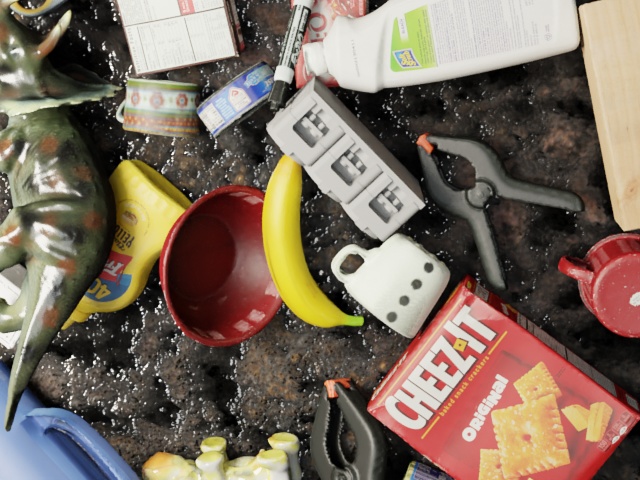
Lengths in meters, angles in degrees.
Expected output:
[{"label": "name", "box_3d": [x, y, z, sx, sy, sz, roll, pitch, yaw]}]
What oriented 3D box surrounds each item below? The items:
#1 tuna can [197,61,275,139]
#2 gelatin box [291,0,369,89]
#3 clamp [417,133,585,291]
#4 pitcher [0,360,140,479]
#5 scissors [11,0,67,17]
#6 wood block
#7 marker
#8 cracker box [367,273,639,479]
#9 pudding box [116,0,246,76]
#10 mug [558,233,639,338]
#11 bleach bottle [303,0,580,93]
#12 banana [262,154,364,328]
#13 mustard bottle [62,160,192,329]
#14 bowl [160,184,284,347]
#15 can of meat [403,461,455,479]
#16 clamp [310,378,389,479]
[{"label": "tuna can", "box_3d": [-0.078, -0.137, 1.043, 0.086, 0.086, 0.034, -35, 95, 13]}, {"label": "gelatin box", "box_3d": [0.011, -0.195, 1.048, 0.073, 0.030, 0.089, -1, 98, 10]}, {"label": "clamp", "box_3d": [0.156, -0.035, 1.044, 0.171, 0.039, 0.120, 35, 98, 9]}, {"label": "pitcher", "box_3d": [-0.299, 0.240, 1.119, 0.149, 0.145, 0.243, -40, 87, -16]}, {"label": "scissors", "box_3d": [-0.239, -0.248, 1.091, 0.202, 0.016, 0.096, 29, 105, 3]}, {"label": "wood block", "box_3d": [0.300, -0.122, 0.979, 0.090, 0.090, 0.206, -12, 96, 11]}, {"label": "marker", "box_3d": [-0.028, -0.178, 1.011, 0.020, 0.020, 0.121, 13, 78, 7]}, {"label": "cracker box", "box_3d": [0.180, 0.164, 1.052, 0.214, 0.072, 0.164, 37, 102, 3]}, {"label": "pudding box", "box_3d": [-0.139, -0.218, 1.059, 0.113, 0.039, 0.090, -8, 110, 13]}, {"label": "mug", "box_3d": [0.283, 0.041, 1.011, 0.117, 0.081, 0.093, 22, 102, 6]}, {"label": "bleach bottle", "box_3d": [0.107, -0.200, 0.996, 0.251, 0.068, 0.102, -11, 98, 3]}, {"label": "banana", "box_3d": [-0.021, 0.013, 1.062, 0.069, 0.037, 0.198, -29, 112, -18]}, {"label": "mustard bottle", "box_3d": [-0.217, 0.017, 1.105, 0.096, 0.058, 0.192, 40, 103, 6]}, {"label": "bowl", "box_3d": [-0.103, 0.022, 1.061, 0.055, 0.161, 0.162, 14, 104, 47]}, {"label": "can of meat", "box_3d": [0.114, 0.287, 1.090, 0.084, 0.057, 0.102, 22, 101, 8]}, {"label": "clamp", "box_3d": [0.028, 0.249, 1.088, 0.165, 0.036, 0.210, -26, 71, 38]}]
